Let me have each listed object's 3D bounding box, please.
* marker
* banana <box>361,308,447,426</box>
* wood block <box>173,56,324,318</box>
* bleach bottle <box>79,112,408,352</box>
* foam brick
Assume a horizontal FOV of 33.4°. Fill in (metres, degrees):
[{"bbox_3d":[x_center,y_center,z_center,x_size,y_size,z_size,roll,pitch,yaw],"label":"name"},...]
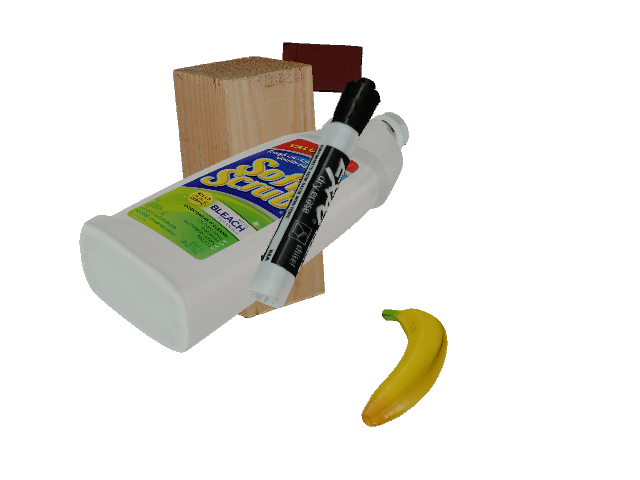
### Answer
[{"bbox_3d":[-0.001,-0.025,0.506,0.020,0.121,0.020,23,-17,7],"label":"marker"},{"bbox_3d":[0.084,0.113,1.000,0.070,0.037,0.197,-22,18,18],"label":"banana"},{"bbox_3d":[-0.062,-0.050,0.938,0.090,0.206,0.091,-17,23,-35],"label":"wood block"},{"bbox_3d":[-0.034,-0.027,0.723,0.103,0.068,0.250,32,49,27],"label":"bleach bottle"},{"bbox_3d":[0.002,-0.188,1.165,0.078,0.051,0.053,0,11,-16],"label":"foam brick"}]
